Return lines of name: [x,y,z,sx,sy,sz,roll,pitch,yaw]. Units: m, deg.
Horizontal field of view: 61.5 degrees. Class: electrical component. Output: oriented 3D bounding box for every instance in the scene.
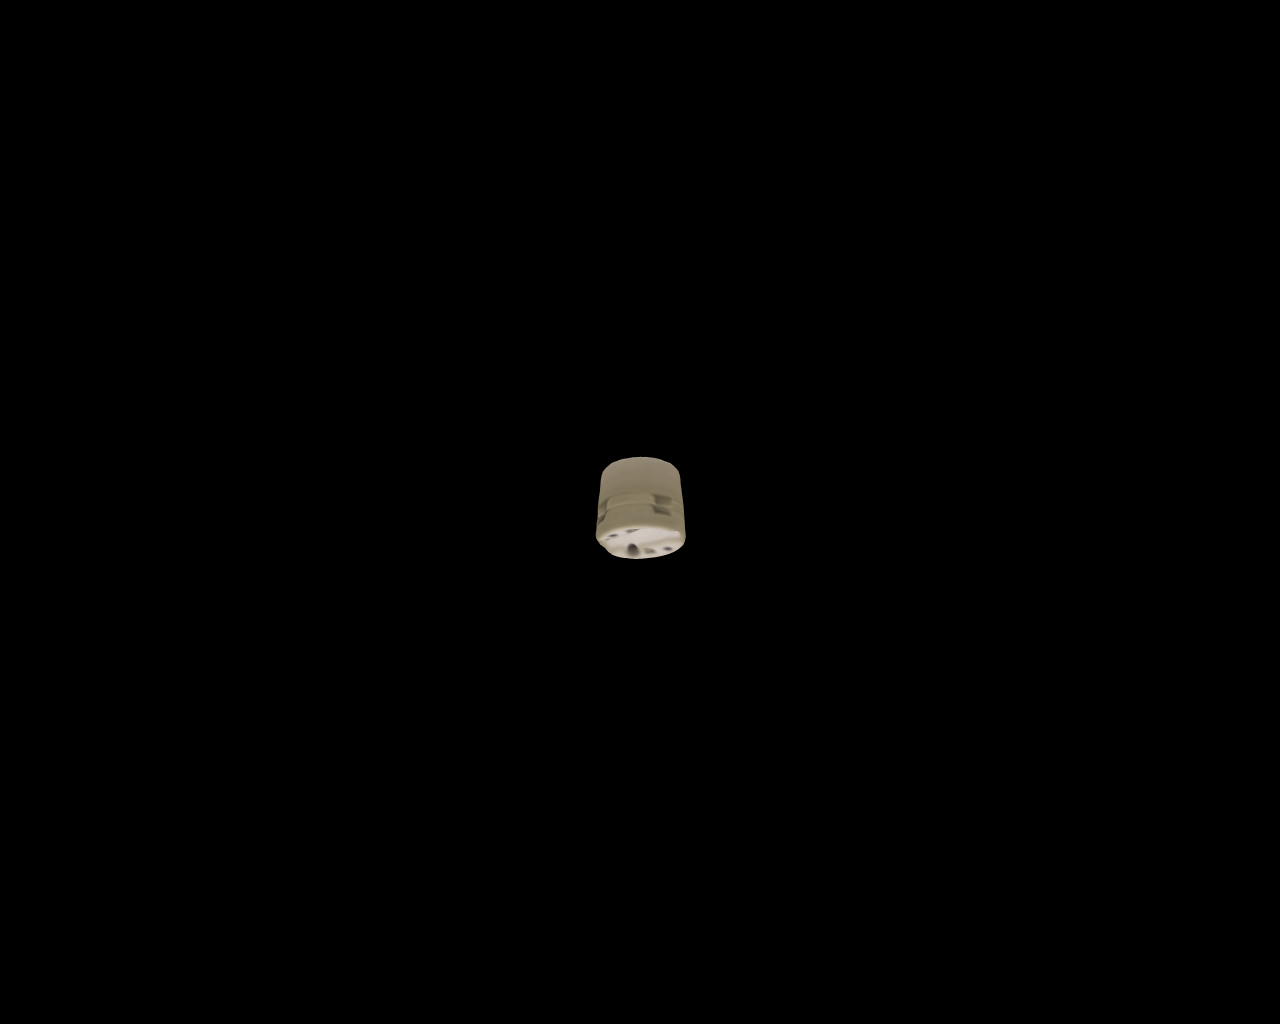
electrical component: [0.001,-0.003,0.650,0.055,0.047,0.055,0,-23,0]
